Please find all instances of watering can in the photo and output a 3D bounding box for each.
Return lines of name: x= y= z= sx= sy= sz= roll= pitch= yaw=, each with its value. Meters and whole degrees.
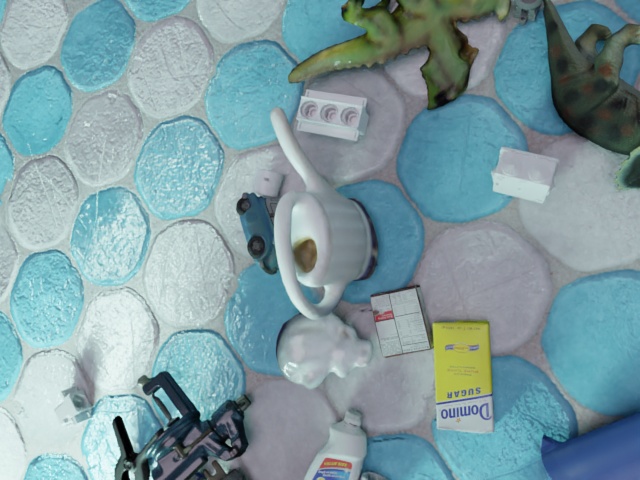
watering can: x=0.003 y=-0.044 z=0.879 sx=0.103 sy=0.224 sz=0.350 roll=-11 pitch=82 yaw=37

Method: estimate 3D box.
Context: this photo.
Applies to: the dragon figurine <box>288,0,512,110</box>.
dragon figurine: x=0.161 y=-0.342 z=0.915 sx=0.407 sy=0.122 sz=0.244 roll=-40 pitch=82 yaw=13

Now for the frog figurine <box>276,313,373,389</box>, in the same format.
frog figurine: x=0.006 y=0.198 z=0.910 sx=0.160 sy=0.121 sz=0.139 roll=15 pitch=72 yaw=31
